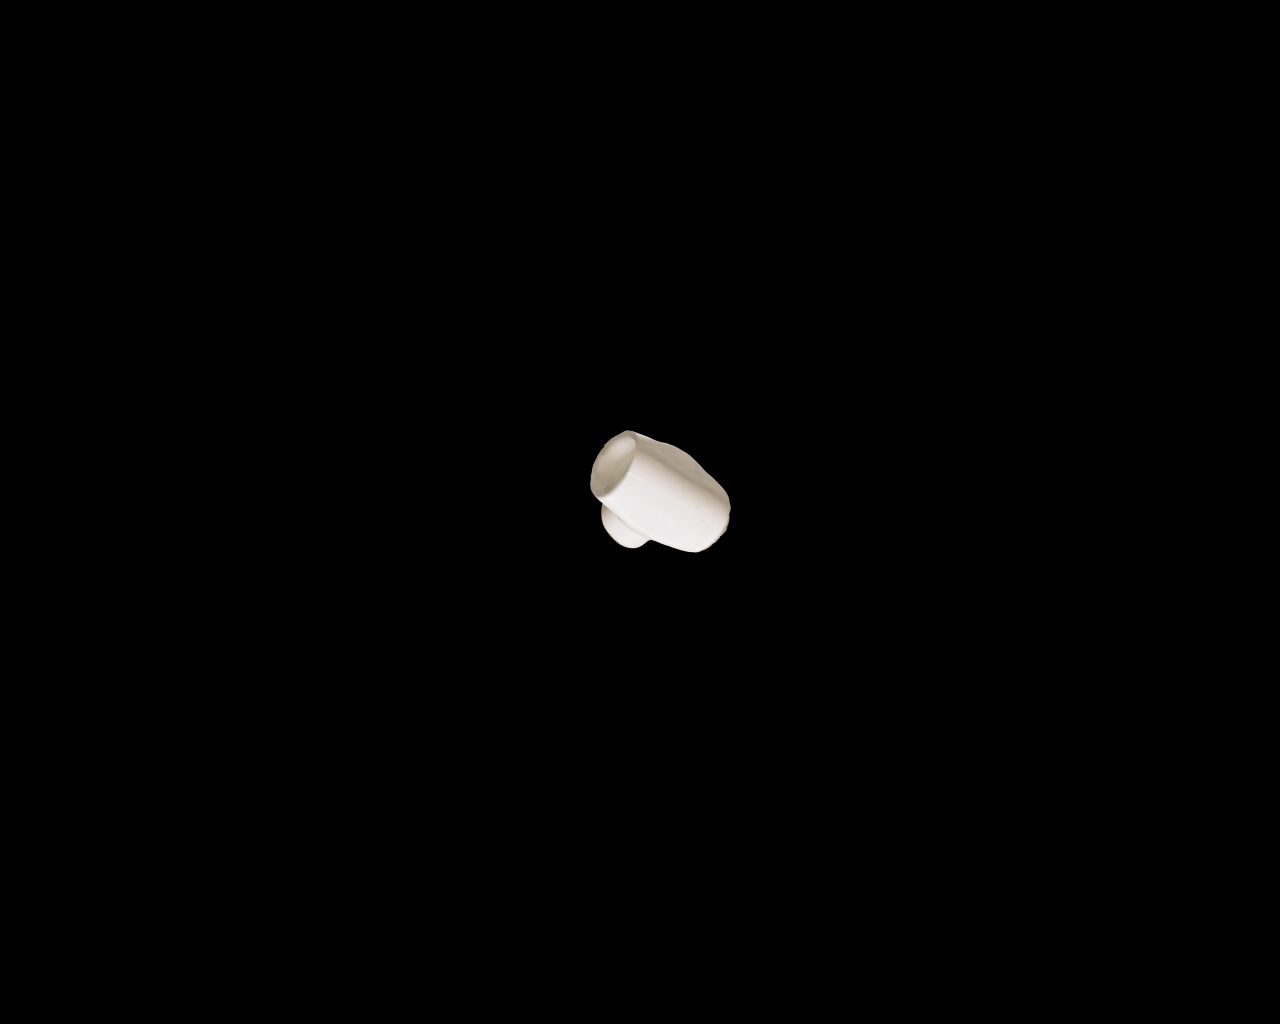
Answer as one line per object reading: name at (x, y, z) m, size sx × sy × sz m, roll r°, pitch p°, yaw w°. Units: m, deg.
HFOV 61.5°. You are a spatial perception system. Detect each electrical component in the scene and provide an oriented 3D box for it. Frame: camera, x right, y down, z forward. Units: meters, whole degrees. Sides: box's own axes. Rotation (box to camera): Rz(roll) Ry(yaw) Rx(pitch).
electrical component at (0.001, -0.003, 0.650) m, size 0.077 × 0.044 × 0.079 m, roll 31°, pitch -50°, yaw -30°
